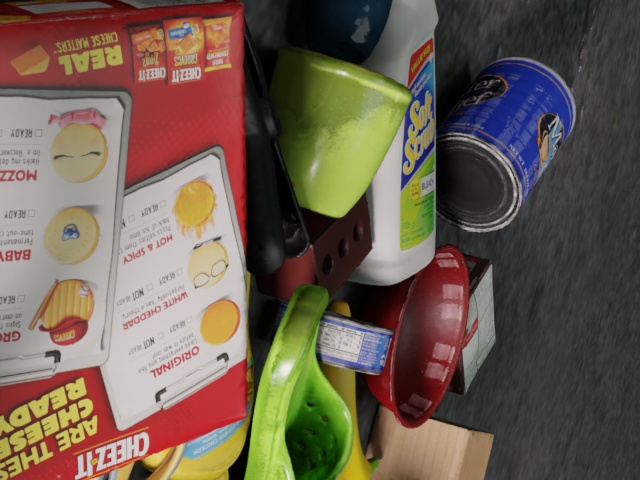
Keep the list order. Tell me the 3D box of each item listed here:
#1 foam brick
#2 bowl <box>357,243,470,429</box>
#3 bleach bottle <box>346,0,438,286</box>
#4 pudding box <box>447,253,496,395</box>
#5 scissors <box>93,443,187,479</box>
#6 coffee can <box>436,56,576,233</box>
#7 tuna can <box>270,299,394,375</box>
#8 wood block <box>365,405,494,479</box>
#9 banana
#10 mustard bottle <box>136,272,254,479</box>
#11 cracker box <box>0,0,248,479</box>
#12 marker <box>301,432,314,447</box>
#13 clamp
[{"bbox_3d":[-0.005,0.001,0.749,0.078,0.051,0.053,-47,139,-43],"label":"foam brick"},{"bbox_3d":[0.074,0.078,0.920,0.161,0.055,0.162,-32,128,-54],"label":"bowl"},{"bbox_3d":[0.050,-0.099,0.803,0.102,0.068,0.251,-26,120,-57],"label":"bleach bottle"},{"bbox_3d":[0.143,0.085,1.069,0.089,0.039,0.113,-51,144,-43],"label":"pudding box"},{"bbox_3d":[-0.137,0.166,0.590,0.096,0.016,0.202,20,103,-38],"label":"scissors"},{"bbox_3d":[0.158,-0.088,0.961,0.140,0.103,0.103,-50,141,-41],"label":"coffee can"},{"bbox_3d":[0.008,0.069,0.764,0.086,0.086,0.034,19,86,-62],"label":"tuna can"},{"bbox_3d":[0.083,0.264,0.974,0.090,0.090,0.206,27,76,-62],"label":"wood block"},{"bbox_3d":[0.016,0.141,0.865,0.069,0.037,0.198,-72,158,-50],"label":"banana"},{"bbox_3d":[-0.079,0.083,0.639,0.096,0.058,0.192,-33,128,-51],"label":"mustard bottle"},{"bbox_3d":[-0.117,0.001,0.483,0.163,0.072,0.214,-15,116,-37],"label":"cracker box"},{"bbox_3d":[-0.022,0.193,0.828,0.020,0.020,0.121,6,95,-62],"label":"marker"},{"bbox_3d":[-0.039,-0.060,0.628,0.120,0.039,0.171,60,20,-83],"label":"clamp"}]
